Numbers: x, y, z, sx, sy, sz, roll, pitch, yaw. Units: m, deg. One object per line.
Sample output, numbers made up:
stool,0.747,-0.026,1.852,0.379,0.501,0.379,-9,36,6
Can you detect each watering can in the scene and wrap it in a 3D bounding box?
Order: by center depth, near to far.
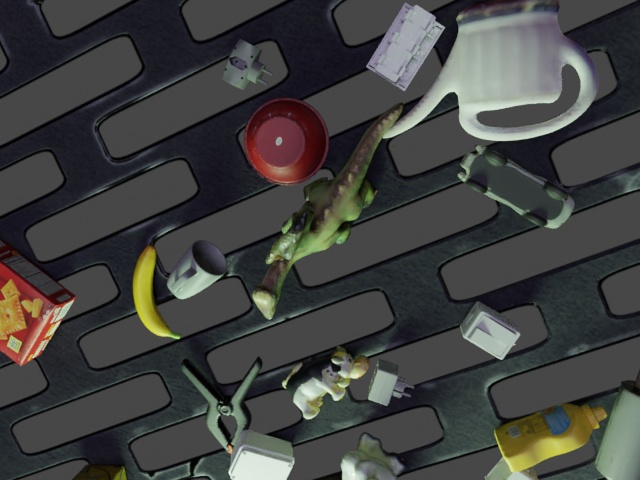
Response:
watering can,0.260,-0.272,0.840,0.347,0.105,0.223,-1,99,18

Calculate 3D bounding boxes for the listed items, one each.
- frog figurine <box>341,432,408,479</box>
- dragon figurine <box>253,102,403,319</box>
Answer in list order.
frog figurine,0.096,0.454,0.952,0.122,0.161,0.137,-30,95,15
dragon figurine,0.003,-0.042,0.835,0.122,0.246,0.404,32,112,3
